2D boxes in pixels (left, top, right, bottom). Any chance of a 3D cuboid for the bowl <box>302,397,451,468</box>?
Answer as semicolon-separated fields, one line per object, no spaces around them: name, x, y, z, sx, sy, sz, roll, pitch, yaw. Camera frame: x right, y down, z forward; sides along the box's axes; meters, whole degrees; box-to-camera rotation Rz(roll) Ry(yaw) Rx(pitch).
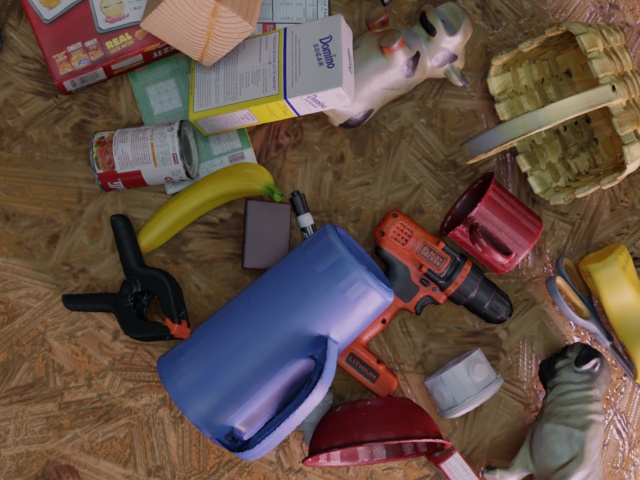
bowl;0.057;0.205;1.146;0.162;0.162;0.055;-5;71;-5

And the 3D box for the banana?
banana;-0.125;-0.041;1.165;0.198;0.069;0.037;-22;123;25

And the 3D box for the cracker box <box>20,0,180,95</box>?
cracker box;-0.247;-0.286;1.164;0.164;0.072;0.214;-23;84;-5

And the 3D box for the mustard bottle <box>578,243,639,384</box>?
mustard bottle;0.357;0.101;1.198;0.058;0.096;0.191;-26;91;14

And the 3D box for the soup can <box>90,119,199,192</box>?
soup can;-0.190;-0.092;1.160;0.102;0.068;0.068;-7;89;8

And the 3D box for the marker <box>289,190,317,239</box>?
marker;-0.008;0.001;1.208;0.020;0.020;0.121;-21;90;-6

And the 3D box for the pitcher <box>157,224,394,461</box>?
pitcher;-0.039;0.105;1.113;0.243;0.145;0.149;-42;87;8

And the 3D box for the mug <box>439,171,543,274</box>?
mug;0.191;-0.011;1.182;0.081;0.117;0.093;38;115;-8

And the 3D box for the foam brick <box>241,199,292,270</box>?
foam brick;-0.060;-0.005;1.188;0.051;0.053;0.078;3;89;-5

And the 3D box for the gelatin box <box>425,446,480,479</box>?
gelatin box;0.160;0.269;1.187;0.030;0.073;0.089;-38;91;-6

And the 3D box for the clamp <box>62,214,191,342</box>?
clamp;-0.196;0.046;1.141;0.172;0.039;0.120;23;93;31

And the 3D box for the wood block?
wood block;-0.107;-0.300;1.120;0.090;0.091;0.206;29;54;-28

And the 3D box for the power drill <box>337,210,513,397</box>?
power drill;0.101;0.087;1.198;0.184;0.057;0.187;37;84;-3

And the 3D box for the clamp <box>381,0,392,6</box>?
clamp;0.036;-0.360;1.194;0.164;0.036;0.210;23;74;10

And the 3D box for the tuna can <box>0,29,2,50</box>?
tuna can;-0.395;-0.224;1.174;0.086;0.034;0.086;0;88;-5

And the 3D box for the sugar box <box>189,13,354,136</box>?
sugar box;-0.052;-0.174;1.135;0.176;0.048;0.093;-8;65;18

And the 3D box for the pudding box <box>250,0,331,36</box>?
pudding box;-0.044;-0.246;1.204;0.113;0.039;0.090;-1;85;-7

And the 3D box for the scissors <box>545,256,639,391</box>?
scissors;0.321;0.093;1.229;0.016;0.096;0.201;-29;124;32
